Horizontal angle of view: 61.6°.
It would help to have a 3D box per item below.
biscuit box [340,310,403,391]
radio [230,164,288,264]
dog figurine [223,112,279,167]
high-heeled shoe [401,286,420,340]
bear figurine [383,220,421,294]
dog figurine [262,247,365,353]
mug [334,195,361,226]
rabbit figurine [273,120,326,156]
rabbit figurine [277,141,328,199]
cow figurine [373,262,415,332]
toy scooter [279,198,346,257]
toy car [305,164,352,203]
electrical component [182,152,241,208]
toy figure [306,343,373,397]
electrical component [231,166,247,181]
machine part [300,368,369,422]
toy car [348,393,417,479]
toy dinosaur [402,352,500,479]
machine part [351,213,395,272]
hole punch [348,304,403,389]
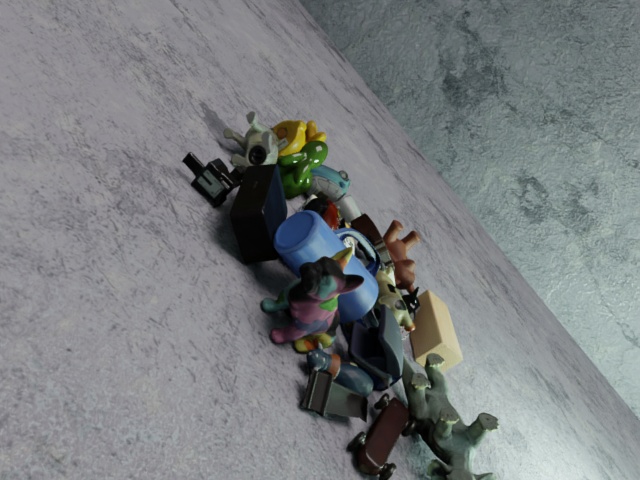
[{"bbox_3d":[0.104,0.226,1.175,0.062,0.059,0.203,22,34,-46],"label":"biscuit box"},{"bbox_3d":[-0.123,-0.059,1.137,0.230,0.073,0.130,-82,164,-57],"label":"radio"},{"bbox_3d":[-0.141,-0.228,1.397,0.190,0.121,0.172,14,58,-69],"label":"dog figurine"},{"bbox_3d":[0.192,0.217,1.368,0.086,0.145,0.249,33,51,14],"label":"high-heeled shoe"},{"bbox_3d":[0.244,0.055,1.589,0.120,0.132,0.196,28,24,-27],"label":"bear figurine"},{"bbox_3d":[0.008,0.110,0.996,0.191,0.219,0.108,27,35,-38],"label":"dog figurine"},{"bbox_3d":[0.080,-0.065,1.548,0.107,0.081,0.109,57,19,2],"label":"mug"},{"bbox_3d":[-0.065,-0.278,1.571,0.122,0.162,0.173,50,3,34],"label":"rabbit figurine"},{"bbox_3d":[-0.058,-0.198,1.404,0.121,0.170,0.159,48,23,1],"label":"rabbit figurine"},{"bbox_3d":[0.150,0.134,1.243,0.195,0.085,0.127,-91,156,-73],"label":"cow figurine"},{"bbox_3d":[-0.002,-0.004,1.180,0.135,0.184,0.075,32,31,-20],"label":"toy scooter"},{"bbox_3d":[0.010,-0.152,1.532,0.161,0.109,0.103,27,42,-28],"label":"toy car"},{"bbox_3d":[-0.234,-0.135,1.136,0.119,0.075,0.048,44,24,-2],"label":"electrical component"},{"bbox_3d":[0.031,0.253,1.019,0.154,0.058,0.064,33,22,-20],"label":"toy figure"},{"bbox_3d":[-0.192,-0.145,1.228,0.021,0.063,0.094,52,26,6],"label":"electrical component"},{"bbox_3d":[0.030,0.282,0.960,0.139,0.039,0.084,30,56,-26],"label":"machine part"},{"bbox_3d":[0.118,0.363,1.001,0.089,0.053,0.202,40,27,8],"label":"toy car"},{"bbox_3d":[0.242,0.373,1.106,0.131,0.192,0.405,-1,28,-16],"label":"toy dinosaur"},{"bbox_3d":[0.141,0.017,1.462,0.179,0.056,0.179,64,-2,4],"label":"machine part"},{"bbox_3d":[0.129,0.206,1.078,0.115,0.092,0.142,39,26,-15],"label":"hole punch"}]
